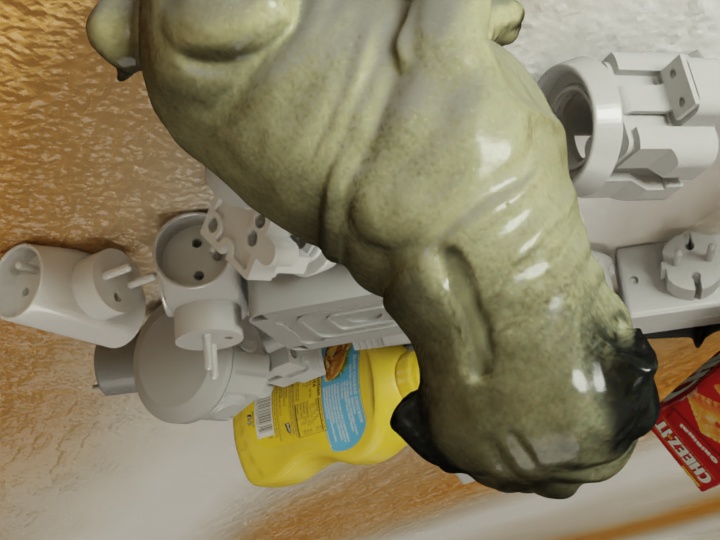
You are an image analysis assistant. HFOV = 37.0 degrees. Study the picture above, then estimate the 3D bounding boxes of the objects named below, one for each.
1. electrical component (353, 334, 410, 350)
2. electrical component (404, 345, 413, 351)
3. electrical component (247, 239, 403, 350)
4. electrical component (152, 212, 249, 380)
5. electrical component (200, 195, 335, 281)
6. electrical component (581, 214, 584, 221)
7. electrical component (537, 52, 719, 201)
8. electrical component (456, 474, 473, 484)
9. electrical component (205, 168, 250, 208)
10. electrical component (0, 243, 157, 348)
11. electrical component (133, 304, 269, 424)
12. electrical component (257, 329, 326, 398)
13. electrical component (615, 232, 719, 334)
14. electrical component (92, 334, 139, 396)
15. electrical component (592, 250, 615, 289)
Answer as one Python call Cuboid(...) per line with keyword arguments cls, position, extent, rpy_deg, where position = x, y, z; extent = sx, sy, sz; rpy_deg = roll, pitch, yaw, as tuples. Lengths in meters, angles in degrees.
Cuboid(cls="electrical component", position=(0.023, 0.026, 0.681), extent=(0.081, 0.043, 0.043), rpy_deg=(-8, 159, 7))
Cuboid(cls="electrical component", position=(0.040, 0.075, 0.814), extent=(0.055, 0.045, 0.045), rpy_deg=(-21, 154, 37))
Cuboid(cls="electrical component", position=(0.000, 0.000, 0.587), extent=(0.113, 0.057, 0.078), rpy_deg=(-11, 159, 15))
Cuboid(cls="electrical component", position=(-0.084, 0.019, 0.587), extent=(0.044, 0.079, 0.077), rpy_deg=(-7, 160, -1))
Cuboid(cls="electrical component", position=(-0.039, -0.021, 0.525), extent=(0.055, 0.066, 0.048), rpy_deg=(3, 120, -45))
Cuboid(cls="electrical component", position=(0.072, -0.033, 0.522), extent=(0.074, 0.052, 0.138), rpy_deg=(-22, 153, 39))
Cuboid(cls="electrical component", position=(0.107, -0.060, 0.451), extent=(0.057, 0.058, 0.078), rpy_deg=(-3, 159, -23))
Cuboid(cls="electrical component", position=(0.108, 0.098, 0.797), extent=(0.113, 0.057, 0.078), rpy_deg=(-38, -178, -37))
Cuboid(cls="electrical component", position=(-0.044, -0.052, 0.463), extent=(0.044, 0.044, 0.065), rpy_deg=(2, 163, -19))
Cuboid(cls="electrical component", position=(-0.150, 0.011, 0.601), extent=(0.079, 0.043, 0.077), rpy_deg=(-18, 155, 30))
Cuboid(cls="electrical component", position=(-0.102, 0.059, 0.691), extent=(0.080, 0.080, 0.051), rpy_deg=(-18, 161, 30))
Cuboid(cls="electrical component", position=(-0.062, 0.061, 0.754), extent=(0.055, 0.048, 0.066), rpy_deg=(-24, 153, 25))
Cuboid(cls="electrical component", position=(0.201, 0.001, 0.654), extent=(0.083, 0.047, 0.075), rpy_deg=(-9, 157, 9))
Cuboid(cls="electrical component", position=(-0.148, 0.064, 0.746), extent=(0.078, 0.040, 0.040), rpy_deg=(-7, 159, 5))
Cuboid(cls="electrical component", position=(0.137, 0.021, 0.668), extent=(0.048, 0.062, 0.048), rpy_deg=(-4, 159, -2))
